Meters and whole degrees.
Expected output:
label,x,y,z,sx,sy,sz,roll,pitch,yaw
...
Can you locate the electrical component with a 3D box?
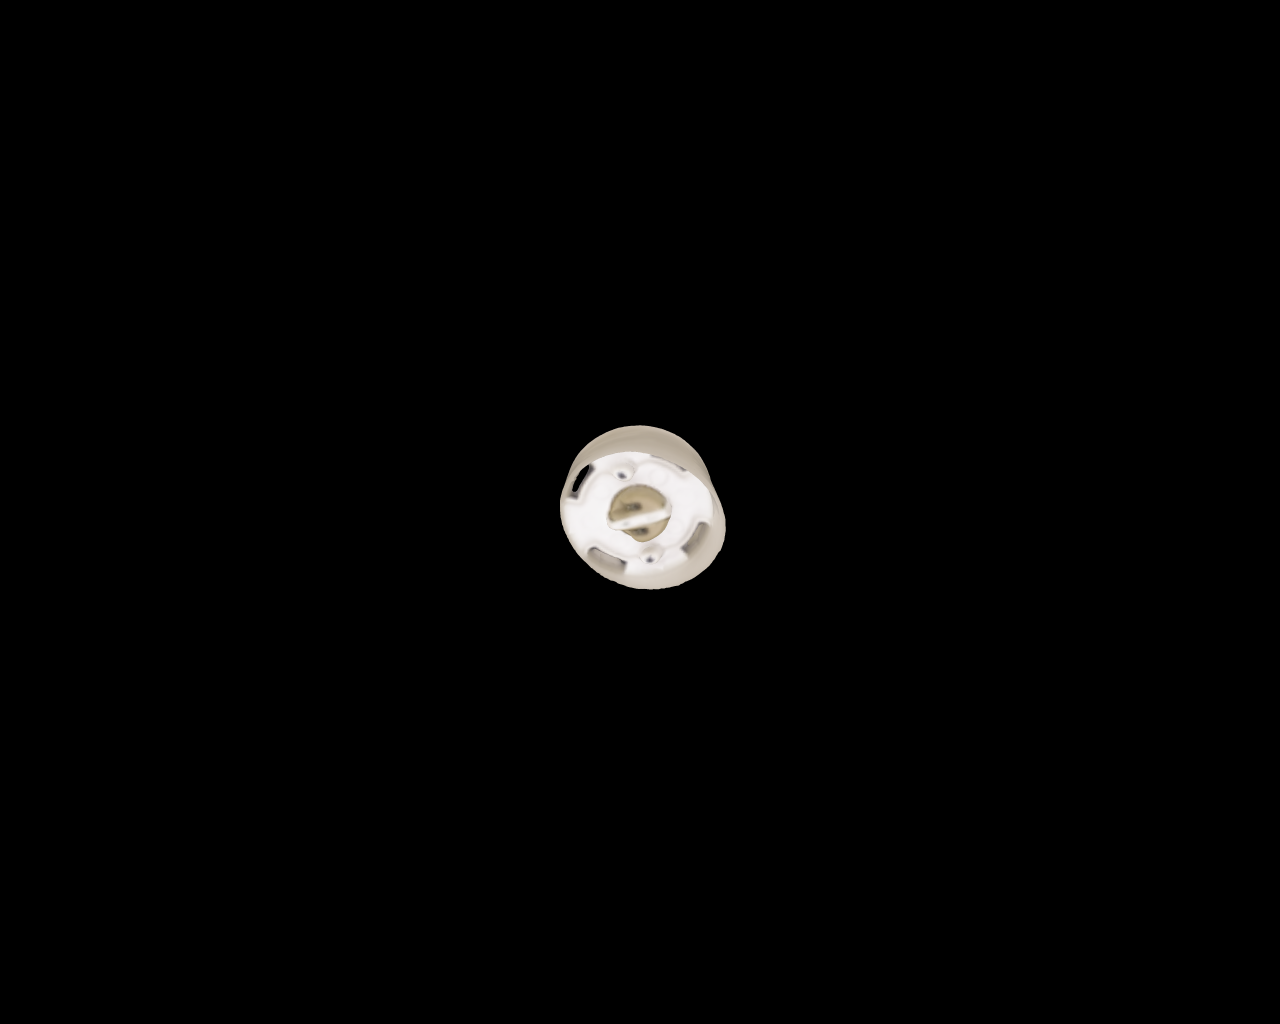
label,x,y,z,sx,sy,sz,roll,pitch,yaw
electrical component,0.001,-0.003,0.650,0.099,0.099,0.064,0,29,0
